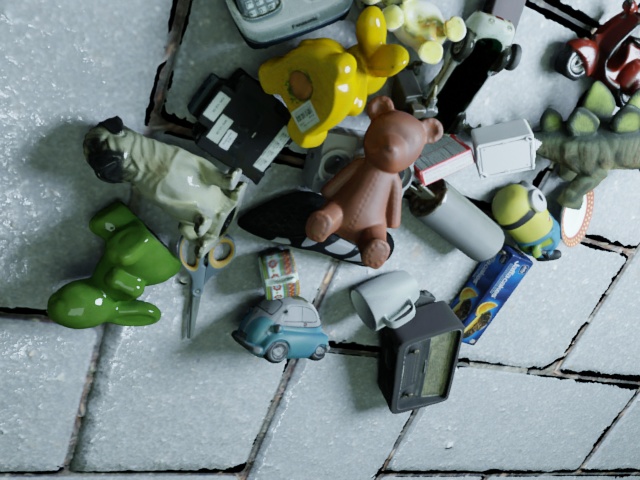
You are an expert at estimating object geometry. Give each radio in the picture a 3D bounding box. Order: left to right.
[{"bbox_3d":[0.185,0.228,1.019,0.131,0.073,0.229,-12,129,-13],"label":"radio"}]

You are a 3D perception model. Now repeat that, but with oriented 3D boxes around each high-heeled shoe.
[{"bbox_3d":[-0.002,-0.003,0.855,0.249,0.086,0.145,2,149,-2],"label":"high-heeled shoe"}]

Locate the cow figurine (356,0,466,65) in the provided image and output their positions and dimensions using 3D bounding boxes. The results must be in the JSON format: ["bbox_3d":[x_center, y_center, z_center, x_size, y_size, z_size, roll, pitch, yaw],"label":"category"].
[{"bbox_3d":[0.104,-0.303,0.699,0.167,0.098,0.068,37,108,-13],"label":"cow figurine"}]

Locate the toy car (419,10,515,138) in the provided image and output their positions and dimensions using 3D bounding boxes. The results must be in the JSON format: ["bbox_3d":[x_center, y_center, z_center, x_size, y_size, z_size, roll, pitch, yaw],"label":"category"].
[{"bbox_3d":[0.197,-0.224,0.762,0.073,0.056,0.201,11,140,-16],"label":"toy car"}]

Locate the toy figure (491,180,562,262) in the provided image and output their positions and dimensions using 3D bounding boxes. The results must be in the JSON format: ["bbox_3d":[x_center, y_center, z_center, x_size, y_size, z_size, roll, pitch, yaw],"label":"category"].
[{"bbox_3d":[0.370,-0.026,0.952,0.089,0.082,0.180,-40,127,1],"label":"toy figure"}]

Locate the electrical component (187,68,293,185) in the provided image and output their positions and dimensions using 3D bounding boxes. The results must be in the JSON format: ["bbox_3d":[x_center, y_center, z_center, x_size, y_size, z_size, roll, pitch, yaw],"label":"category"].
[{"bbox_3d":[-0.105,-0.157,0.718,0.134,0.058,0.115,35,100,-32],"label":"electrical component"}]

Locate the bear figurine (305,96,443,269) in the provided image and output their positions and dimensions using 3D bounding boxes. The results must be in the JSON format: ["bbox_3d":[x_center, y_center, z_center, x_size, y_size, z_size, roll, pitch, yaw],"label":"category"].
[{"bbox_3d":[0.076,-0.081,0.710,0.120,0.132,0.195,28,113,-1],"label":"bear figurine"}]

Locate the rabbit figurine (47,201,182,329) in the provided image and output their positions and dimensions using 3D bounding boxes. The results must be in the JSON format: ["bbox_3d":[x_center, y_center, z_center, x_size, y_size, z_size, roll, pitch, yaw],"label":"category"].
[{"bbox_3d":[-0.288,0.055,0.742,0.170,0.121,0.159,-43,147,-10],"label":"rabbit figurine"}]

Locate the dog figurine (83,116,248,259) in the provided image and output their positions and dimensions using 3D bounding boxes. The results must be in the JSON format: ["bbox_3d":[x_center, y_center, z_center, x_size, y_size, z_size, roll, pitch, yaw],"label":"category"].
[{"bbox_3d":[-0.209,-0.075,0.723,0.191,0.121,0.172,28,153,4],"label":"dog figurine"}]

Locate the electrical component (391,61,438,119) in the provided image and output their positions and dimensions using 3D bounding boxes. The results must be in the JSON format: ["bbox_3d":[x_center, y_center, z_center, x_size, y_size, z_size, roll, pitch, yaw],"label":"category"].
[{"bbox_3d":[0.131,-0.203,0.758,0.045,0.102,0.078,-12,145,-5],"label":"electrical component"}]

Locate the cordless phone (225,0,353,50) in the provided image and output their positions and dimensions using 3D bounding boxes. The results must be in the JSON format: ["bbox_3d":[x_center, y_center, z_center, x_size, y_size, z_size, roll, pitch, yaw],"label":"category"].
[{"bbox_3d":[-0.052,-0.331,0.624,0.147,0.089,0.184,-23,120,-6],"label":"cordless phone"}]

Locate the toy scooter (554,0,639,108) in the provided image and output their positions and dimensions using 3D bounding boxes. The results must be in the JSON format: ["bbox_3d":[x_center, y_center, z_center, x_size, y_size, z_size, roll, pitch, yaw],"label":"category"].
[{"bbox_3d":[0.467,-0.289,0.837,0.184,0.075,0.135,19,116,-24],"label":"toy scooter"}]

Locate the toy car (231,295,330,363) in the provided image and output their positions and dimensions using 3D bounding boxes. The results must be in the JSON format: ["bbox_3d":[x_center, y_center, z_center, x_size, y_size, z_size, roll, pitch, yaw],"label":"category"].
[{"bbox_3d":[-0.055,0.139,0.883,0.161,0.109,0.102,8,98,-34],"label":"toy car"}]

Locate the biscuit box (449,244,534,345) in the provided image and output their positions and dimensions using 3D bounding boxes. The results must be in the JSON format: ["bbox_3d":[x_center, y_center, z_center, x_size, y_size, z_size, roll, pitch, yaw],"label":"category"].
[{"bbox_3d":[0.312,0.101,1.016,0.063,0.059,0.202,20,110,-28],"label":"biscuit box"}]

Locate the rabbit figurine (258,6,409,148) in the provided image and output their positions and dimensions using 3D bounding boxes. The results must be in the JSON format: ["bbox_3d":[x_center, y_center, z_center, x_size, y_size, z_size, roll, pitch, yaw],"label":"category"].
[{"bbox_3d":[0.031,-0.217,0.681,0.162,0.122,0.173,-36,176,42],"label":"rabbit figurine"}]

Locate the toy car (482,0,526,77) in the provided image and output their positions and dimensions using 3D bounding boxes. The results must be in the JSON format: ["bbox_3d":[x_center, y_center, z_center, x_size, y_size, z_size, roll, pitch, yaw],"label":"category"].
[{"bbox_3d":[0.258,-0.331,0.752,0.089,0.053,0.201,3,122,-10],"label":"toy car"}]

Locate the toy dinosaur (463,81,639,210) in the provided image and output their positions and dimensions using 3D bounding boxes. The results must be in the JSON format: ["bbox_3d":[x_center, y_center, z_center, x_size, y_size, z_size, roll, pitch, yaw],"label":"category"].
[{"bbox_3d":[0.446,-0.153,0.866,0.472,0.105,0.198,-2,136,1],"label":"toy dinosaur"}]

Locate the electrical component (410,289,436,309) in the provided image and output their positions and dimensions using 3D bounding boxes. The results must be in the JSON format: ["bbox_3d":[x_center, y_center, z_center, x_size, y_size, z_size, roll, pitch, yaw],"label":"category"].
[{"bbox_3d":[0.187,0.122,1.006,0.094,0.021,0.063,16,112,-26],"label":"electrical component"}]

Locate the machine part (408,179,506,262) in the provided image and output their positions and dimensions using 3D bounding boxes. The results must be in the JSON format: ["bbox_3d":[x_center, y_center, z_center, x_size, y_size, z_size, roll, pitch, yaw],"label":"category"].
[{"bbox_3d":[0.230,-0.032,0.900,0.243,0.079,0.079,31,105,-32],"label":"machine part"}]

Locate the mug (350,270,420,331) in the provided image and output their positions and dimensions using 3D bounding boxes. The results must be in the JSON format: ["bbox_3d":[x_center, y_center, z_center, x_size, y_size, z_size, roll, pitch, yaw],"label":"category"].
[{"bbox_3d":[0.123,0.101,0.926,0.107,0.110,0.080,-29,122,-18],"label":"mug"}]
